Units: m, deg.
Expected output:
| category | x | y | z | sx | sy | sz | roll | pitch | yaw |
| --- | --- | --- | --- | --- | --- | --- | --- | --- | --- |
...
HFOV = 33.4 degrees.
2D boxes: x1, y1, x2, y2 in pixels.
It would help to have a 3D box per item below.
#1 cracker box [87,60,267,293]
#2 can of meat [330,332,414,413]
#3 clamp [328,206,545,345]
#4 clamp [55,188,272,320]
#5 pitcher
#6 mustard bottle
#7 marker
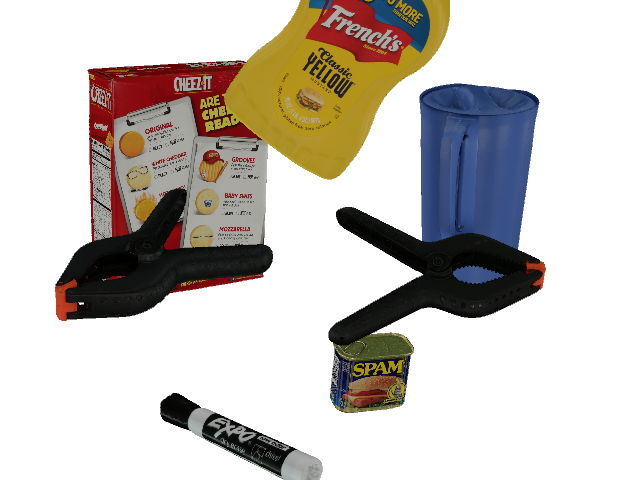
| category | x | y | z | sx | sy | sz | roll | pitch | yaw |
| --- | --- | --- | --- | --- | --- | --- | --- | --- | --- |
| cracker box | -0.136 | -0.060 | 1.026 | 0.163 | 0.214 | 0.072 | -9 | 21 | -32 |
| can of meat | 0.064 | 0.171 | 1.377 | 0.102 | 0.084 | 0.057 | -3 | 25 | -18 |
| clamp | 0.106 | 0.040 | 1.016 | 0.210 | 0.164 | 0.036 | 6 | -40 | 9 |
| clamp | -0.136 | 0.010 | 0.831 | 0.171 | 0.039 | 0.120 | -18 | 36 | -33 |
| pitcher | 0.173 | -0.051 | 1.232 | 0.149 | 0.243 | 0.145 | -9 | 24 | -21 |
| mustard bottle | 0.027 | -0.139 | 0.693 | 0.096 | 0.192 | 0.058 | 36 | 20 | -6 |
| marker | -0.050 | 0.116 | 0.627 | 0.121 | 0.020 | 0.020 | 17 | 10 | 37 |
